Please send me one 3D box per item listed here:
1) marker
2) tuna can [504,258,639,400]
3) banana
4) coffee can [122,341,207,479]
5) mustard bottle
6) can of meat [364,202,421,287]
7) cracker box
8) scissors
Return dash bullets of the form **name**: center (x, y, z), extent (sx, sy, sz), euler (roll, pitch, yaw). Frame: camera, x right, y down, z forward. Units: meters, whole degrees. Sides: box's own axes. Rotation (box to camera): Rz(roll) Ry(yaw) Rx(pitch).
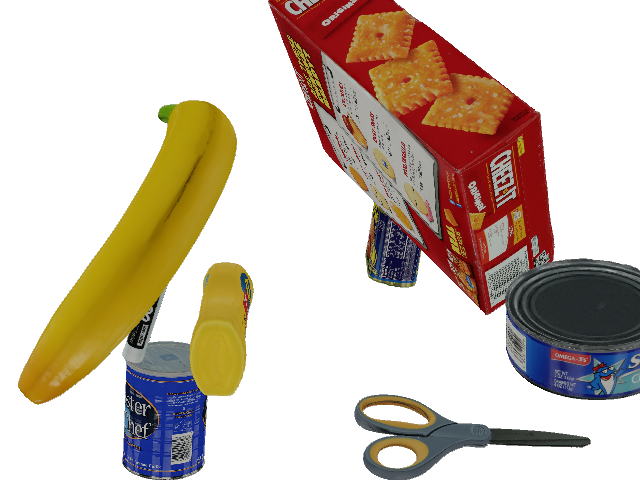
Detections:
- **marker**: center (-0.145, 0.051, 0.915), extent (0.020, 0.121, 0.020), euler (18, 22, -8)
- **tuna can**: center (0.138, 0.045, 0.550), extent (0.086, 0.034, 0.086), euler (-4, 28, 2)
- **banana**: center (-0.081, -0.008, 0.515), extent (0.037, 0.197, 0.070), euler (38, -43, -20)
- **coffee can**: center (-0.189, 0.207, 1.309), extent (0.103, 0.140, 0.103), euler (4, 15, -1)
- **mustard bottle**: center (-0.105, 0.079, 1.168), extent (0.058, 0.096, 0.191), euler (0, 27, 0)
- **can of meat**: center (0.080, -0.006, 1.137), extent (0.057, 0.084, 0.102), euler (7, 19, -2)
- **cracker box**: center (0.065, -0.074, 0.736), extent (0.072, 0.214, 0.164), euler (-35, -37, -9)
- **scissors**: center (0.123, 0.177, 0.902), extent (0.202, 0.016, 0.096), euler (13, 40, 11)
